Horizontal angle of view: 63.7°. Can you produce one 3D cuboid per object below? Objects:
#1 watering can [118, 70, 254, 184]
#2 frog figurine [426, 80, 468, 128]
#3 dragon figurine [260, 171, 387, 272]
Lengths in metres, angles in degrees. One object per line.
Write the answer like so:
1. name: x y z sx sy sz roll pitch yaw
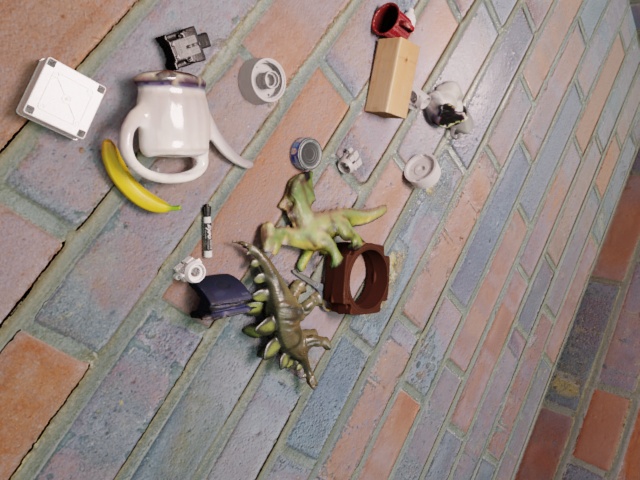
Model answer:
1. watering can: -0.267 -0.233 1.071 0.350 0.104 0.223 -15 106 -54
2. frog figurine: 0.400 -0.445 1.656 0.137 0.120 0.163 10 52 -18
3. dragon figurine: 0.004 -0.068 1.343 0.417 0.122 0.239 -40 114 -32
